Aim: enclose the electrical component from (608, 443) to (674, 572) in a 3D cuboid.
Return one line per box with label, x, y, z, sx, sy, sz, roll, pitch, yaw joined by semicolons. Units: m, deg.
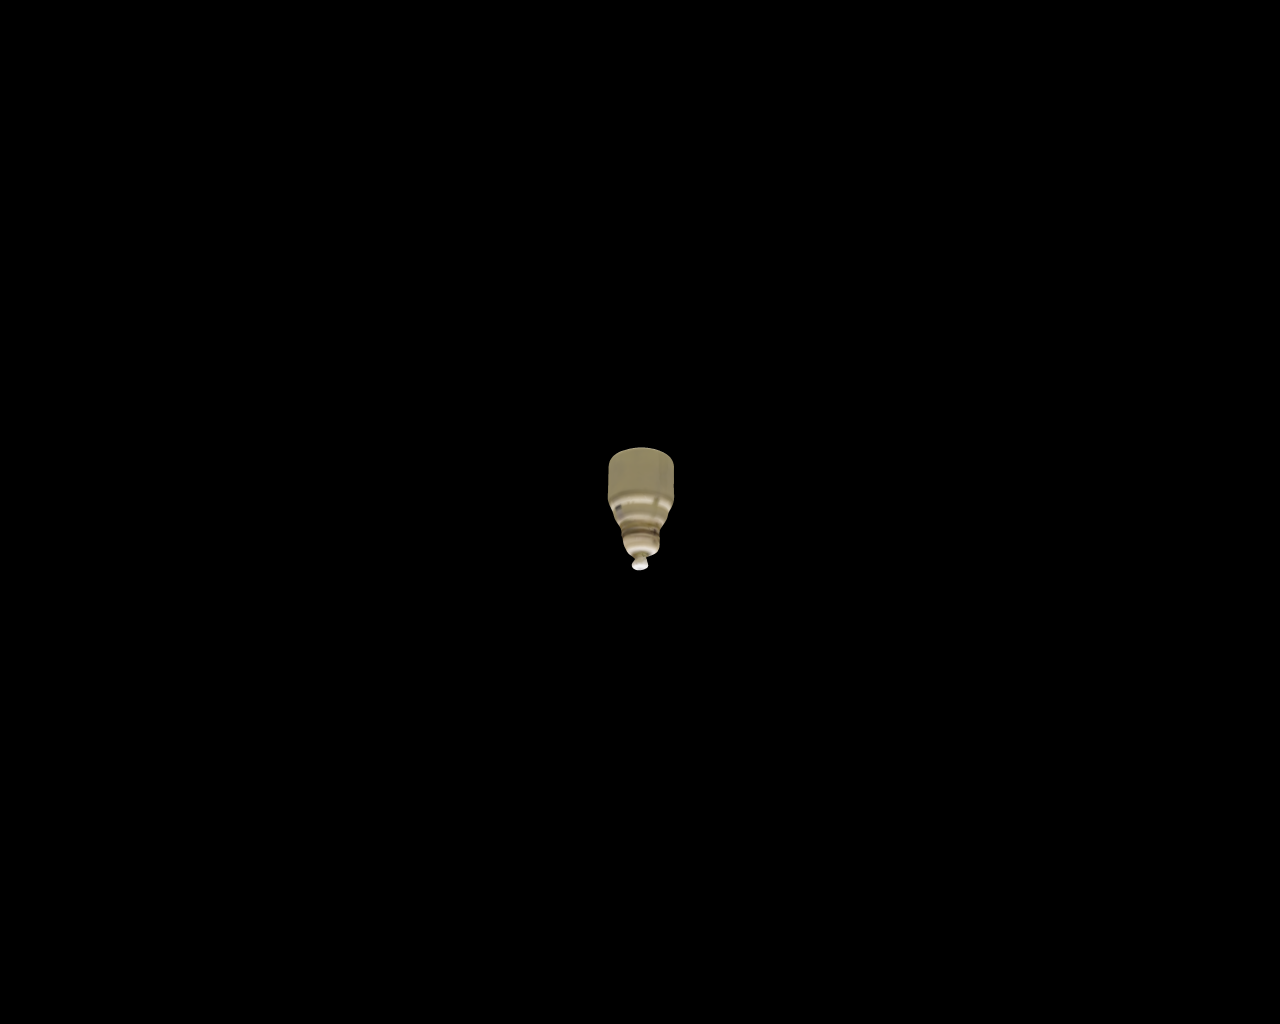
electrical component;0.001;-0.003;0.650;0.040;0.078;0.040;0;-21;0
